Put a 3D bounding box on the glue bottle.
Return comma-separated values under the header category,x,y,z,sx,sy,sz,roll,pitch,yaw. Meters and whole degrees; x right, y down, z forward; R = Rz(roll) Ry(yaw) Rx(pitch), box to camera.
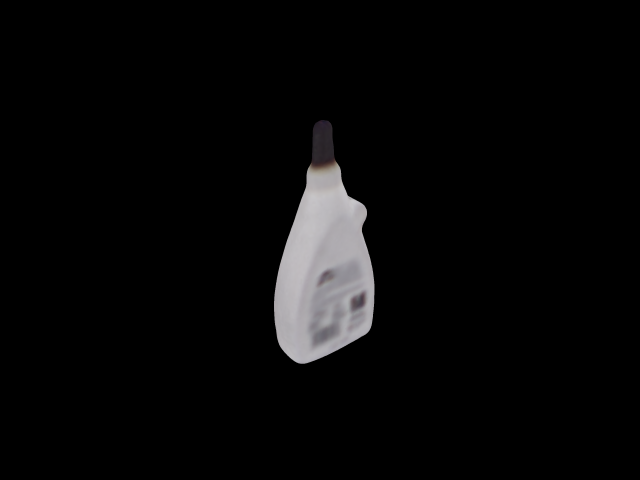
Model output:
category,x,y,z,sx,sy,sz,roll,pitch,yaw
glue bottle,0.004,0.001,0.400,0.078,0.173,0.037,-20,34,-31
